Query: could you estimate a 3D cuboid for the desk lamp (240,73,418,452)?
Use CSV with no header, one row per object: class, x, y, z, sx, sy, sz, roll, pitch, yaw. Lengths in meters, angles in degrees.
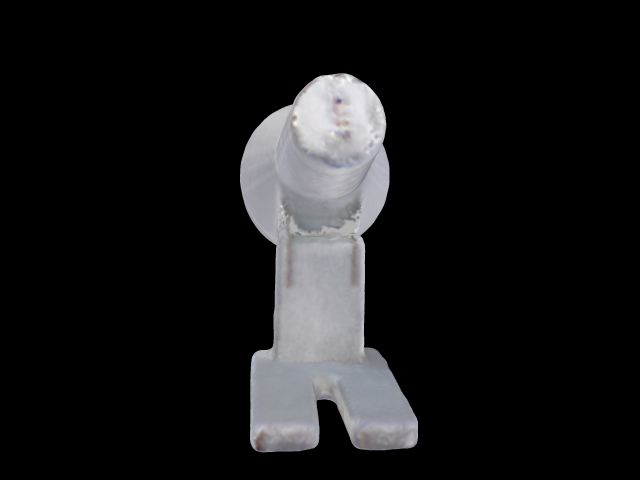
desk lamp,0.004,0.001,0.400,0.118,0.213,0.203,-1,9,-7
